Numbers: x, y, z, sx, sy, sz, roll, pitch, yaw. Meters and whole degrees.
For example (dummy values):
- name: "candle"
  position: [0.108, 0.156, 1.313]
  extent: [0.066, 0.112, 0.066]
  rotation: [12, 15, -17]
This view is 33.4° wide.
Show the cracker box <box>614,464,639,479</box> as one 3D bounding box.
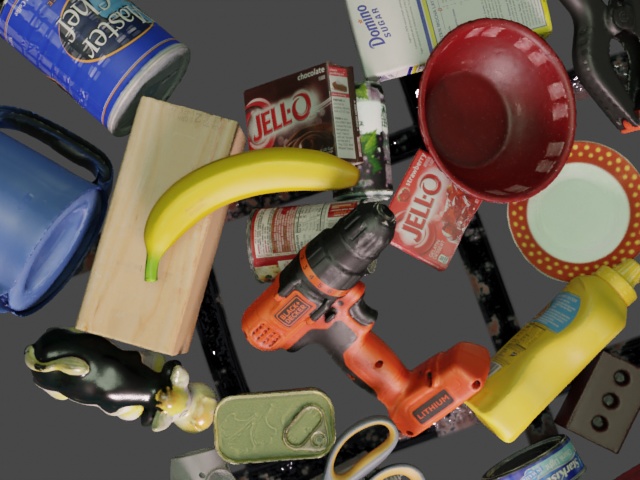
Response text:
- name: "cracker box"
  position: [0.289, 0.227, 0.876]
  extent: [0.213, 0.164, 0.072]
  rotation: [-34, 87, -1]

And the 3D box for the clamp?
- name: "clamp"
  position: [0.251, -0.200, 0.957]
  extent: [0.164, 0.036, 0.210]
  rotation: [-7, 89, -24]

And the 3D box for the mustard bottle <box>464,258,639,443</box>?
- name: "mustard bottle"
  position: [0.206, 0.088, 0.923]
  extent: [0.191, 0.096, 0.058]
  rotation: [-44, 94, -3]

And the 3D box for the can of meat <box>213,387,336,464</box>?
- name: "can of meat"
  position: [-0.037, 0.159, 0.930]
  extent: [0.102, 0.084, 0.057]
  rotation: [-5, 85, 1]

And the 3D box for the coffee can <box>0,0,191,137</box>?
- name: "coffee can"
  position: [-0.201, -0.175, 0.953]
  extent: [0.140, 0.103, 0.103]
  rotation: [41, 87, 4]

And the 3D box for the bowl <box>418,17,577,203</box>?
- name: "bowl"
  position: [0.144, -0.110, 0.939]
  extent: [0.161, 0.055, 0.162]
  rotation: [1, 86, -24]

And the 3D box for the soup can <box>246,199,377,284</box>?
- name: "soup can"
  position: [-0.006, 0.001, 0.938]
  extent: [0.102, 0.068, 0.068]
  rotation: [-5, 85, 16]

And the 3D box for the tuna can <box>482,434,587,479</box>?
- name: "tuna can"
  position: [0.183, 0.201, 0.920]
  extent: [0.086, 0.086, 0.034]
  rotation: [-28, 83, -1]

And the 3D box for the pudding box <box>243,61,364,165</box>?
- name: "pudding box"
  position: [-0.017, -0.100, 0.944]
  extent: [0.114, 0.039, 0.090]
  rotation: [-11, 84, 42]

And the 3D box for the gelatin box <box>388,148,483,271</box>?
- name: "gelatin box"
  position: [0.101, -0.027, 0.968]
  extent: [0.073, 0.030, 0.089]
  rotation: [28, 86, 4]

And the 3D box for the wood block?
- name: "wood block"
  position: [-0.137, -0.010, 0.943]
  extent: [0.090, 0.091, 0.206]
  rotation: [15, 86, 2]

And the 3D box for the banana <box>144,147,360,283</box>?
- name: "banana"
  position: [-0.067, -0.037, 0.881]
  extent: [0.198, 0.037, 0.069]
  rotation: [-26, 95, 0]

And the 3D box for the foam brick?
- name: "foam brick"
  position: [0.250, 0.140, 0.940]
  extent: [0.053, 0.051, 0.078]
  rotation: [26, 86, 3]

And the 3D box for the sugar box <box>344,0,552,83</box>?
- name: "sugar box"
  position: [0.115, -0.209, 0.976]
  extent: [0.176, 0.048, 0.093]
  rotation: [-14, 87, 3]

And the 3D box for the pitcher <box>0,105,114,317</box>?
- name: "pitcher"
  position: [-0.313, -0.056, 0.943]
  extent: [0.243, 0.149, 0.145]
  rotation: [33, 102, 7]

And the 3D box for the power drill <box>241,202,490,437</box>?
- name: "power drill"
  position: [0.050, 0.070, 0.896]
  extent: [0.187, 0.057, 0.185]
  rotation: [39, 127, -10]

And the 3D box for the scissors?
- name: "scissors"
  position: [0.007, 0.233, 0.891]
  extent: [0.096, 0.016, 0.202]
  rotation: [37, 99, -11]
